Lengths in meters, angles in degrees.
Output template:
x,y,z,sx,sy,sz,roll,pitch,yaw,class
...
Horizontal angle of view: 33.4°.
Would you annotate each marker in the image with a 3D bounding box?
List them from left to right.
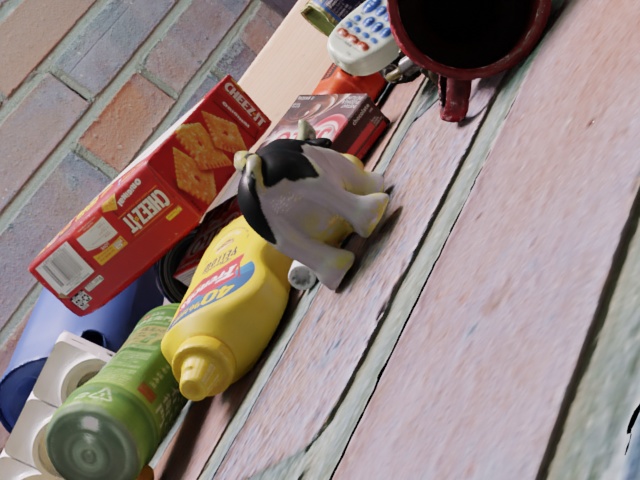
x,y,z,sx,sy,sz,roll,pitch,yaw,class
-0.005,0.001,0.766,0.020,0.020,0.121,-50,10,23,marker

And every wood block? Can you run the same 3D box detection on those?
x,y,z,sx,sy,sz,roll,pitch,yaw,class
-0.010,-0.165,1.103,0.206,0.091,0.090,-53,-21,9,wood block

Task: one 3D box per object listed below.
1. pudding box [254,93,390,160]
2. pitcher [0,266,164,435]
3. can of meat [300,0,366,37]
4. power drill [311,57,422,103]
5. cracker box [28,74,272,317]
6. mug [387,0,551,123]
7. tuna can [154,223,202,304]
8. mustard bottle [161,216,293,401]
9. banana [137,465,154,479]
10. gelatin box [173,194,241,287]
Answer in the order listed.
x,y,z,sx,sy,sz,roll,pitch,yaw,class
-0.005,-0.079,0.897,0.090,0.039,0.114,-53,26,-15,pudding box
-0.217,0.090,1.025,0.149,0.145,0.242,-22,33,17,pitcher
0.031,-0.219,0.939,0.084,0.057,0.102,-51,9,2,can of meat
0.064,-0.164,0.925,0.188,0.057,0.184,-36,16,53,power drill
-0.143,-0.042,0.949,0.164,0.072,0.213,-38,12,28,cracker box
0.083,-0.129,0.638,0.081,0.093,0.117,-91,2,-83,mug
-0.110,0.027,0.990,0.086,0.086,0.034,-55,10,-7,tuna can
-0.064,0.049,0.753,0.096,0.058,0.191,-30,20,24,mustard bottle
-0.182,0.229,0.773,0.198,0.037,0.070,-55,33,6,banana
-0.080,-0.001,0.901,0.089,0.030,0.073,-25,34,51,gelatin box
